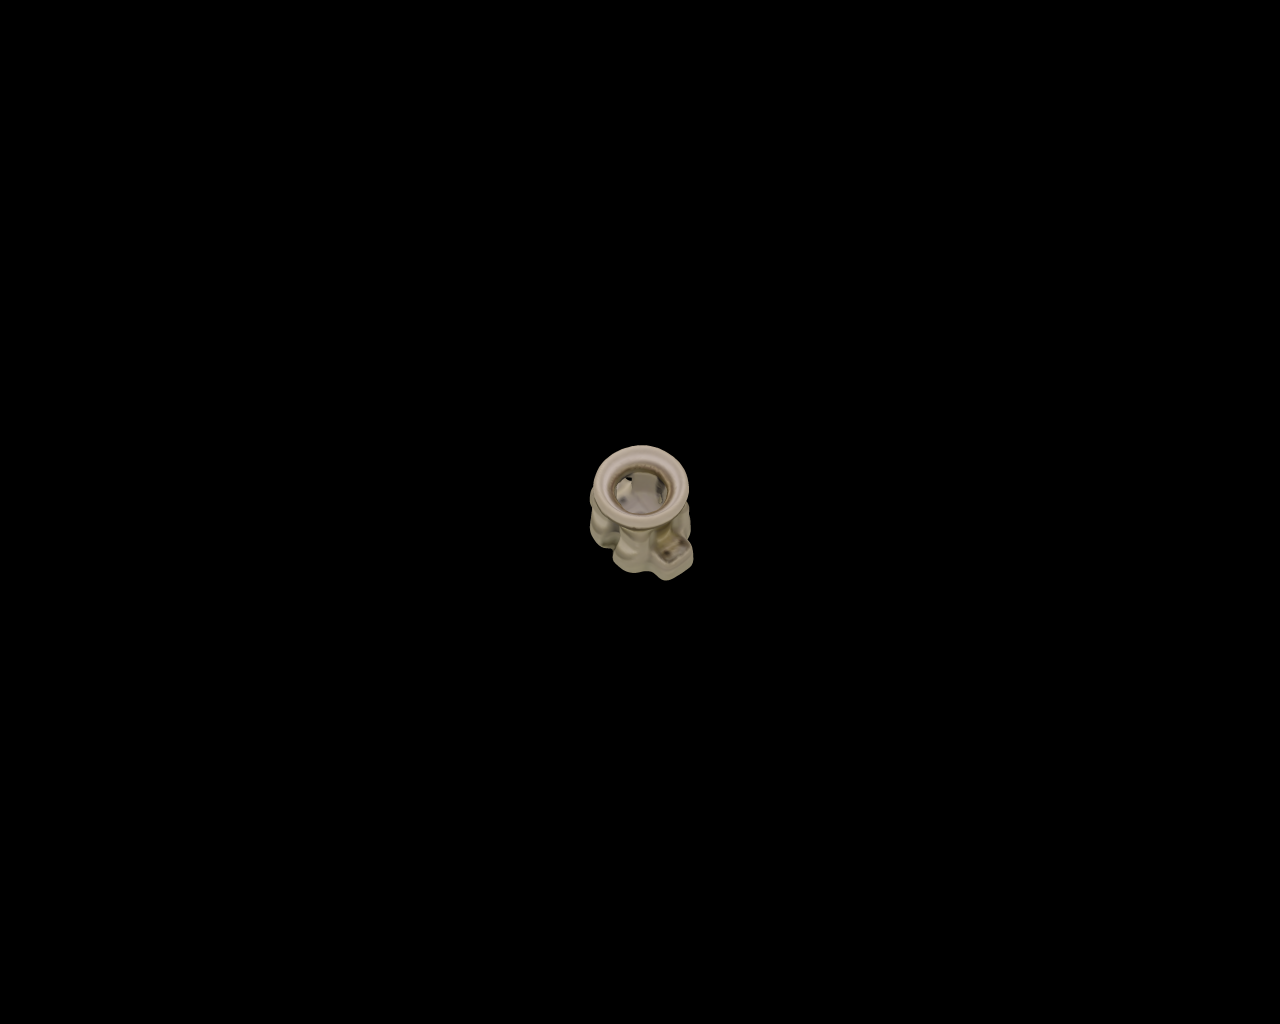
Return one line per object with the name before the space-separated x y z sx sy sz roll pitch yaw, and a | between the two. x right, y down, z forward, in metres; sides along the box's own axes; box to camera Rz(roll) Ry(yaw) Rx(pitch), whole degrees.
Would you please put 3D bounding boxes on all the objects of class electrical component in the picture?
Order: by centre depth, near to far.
electrical component | 0.001 -0.003 0.650 0.058 0.078 0.056 -33 -28 -20
